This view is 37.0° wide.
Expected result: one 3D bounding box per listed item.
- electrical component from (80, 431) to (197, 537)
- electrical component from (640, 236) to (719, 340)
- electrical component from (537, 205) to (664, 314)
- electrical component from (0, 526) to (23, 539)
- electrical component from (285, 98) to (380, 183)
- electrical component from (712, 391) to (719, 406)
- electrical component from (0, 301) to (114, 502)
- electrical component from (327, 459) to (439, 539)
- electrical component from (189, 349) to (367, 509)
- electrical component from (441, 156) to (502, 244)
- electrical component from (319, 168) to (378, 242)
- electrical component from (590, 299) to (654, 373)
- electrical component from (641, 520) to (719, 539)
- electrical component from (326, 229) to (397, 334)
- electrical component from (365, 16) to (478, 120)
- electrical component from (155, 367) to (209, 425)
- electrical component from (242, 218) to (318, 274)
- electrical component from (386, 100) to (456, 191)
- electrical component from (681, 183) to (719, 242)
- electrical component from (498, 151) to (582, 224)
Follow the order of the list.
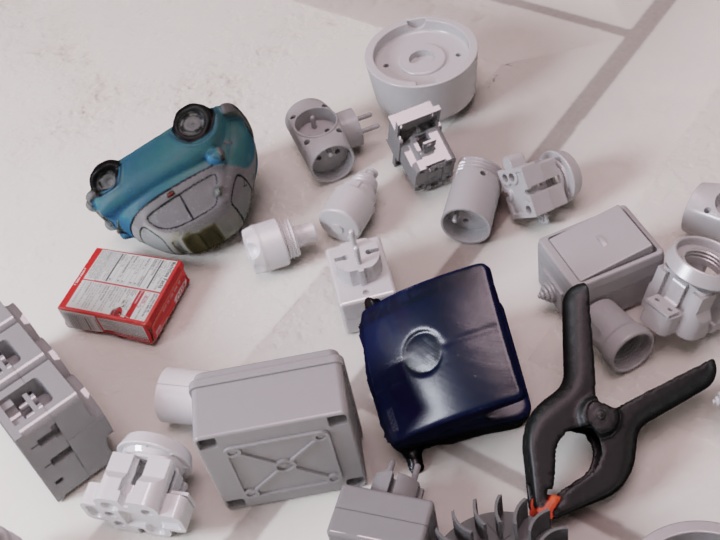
[{"bbox_3d":[-0.155,0.154,0.782,0.078,0.058,0.057,5,53,15],"label":"electrical component"},{"bbox_3d":[0.253,0.012,0.814,0.078,0.057,0.058,-17,45,-33],"label":"electrical component"},{"bbox_3d":[0.184,-0.002,0.853,0.096,0.061,0.061,-22,49,-8],"label":"electrical component"},{"bbox_3d":[-0.252,0.201,0.750,0.040,0.078,0.040,4,48,-5],"label":"electrical component"},{"bbox_3d":[-0.022,-0.129,1.014,0.079,0.044,0.077,-21,49,-9],"label":"electrical component"},{"bbox_3d":[0.297,0.089,0.757,0.096,0.061,0.061,-12,48,9],"label":"electrical component"},{"bbox_3d":[-0.258,0.092,0.834,0.062,0.089,0.150,-36,52,-20],"label":"electrical component"},{"bbox_3d":[0.022,0.165,0.746,0.066,0.047,0.076,8,51,17],"label":"electrical component"},{"bbox_3d":[-0.056,0.115,0.764,0.109,0.108,0.056,-11,51,1],"label":"electrical component"},{"bbox_3d":[0.100,-0.067,0.937,0.043,0.043,0.081,7,50,16],"label":"electrical component"},{"bbox_3d":[-0.005,-0.060,0.953,0.040,0.040,0.078,15,53,22],"label":"electrical component"},{"bbox_3d":[0.195,0.049,0.822,0.040,0.040,0.046,-26,45,-12],"label":"electrical component"},{"bbox_3d":[0.211,0.216,0.657,0.108,0.060,0.108,-5,49,6],"label":"electrical component"},{"bbox_3d":[0.000,0.000,0.875,0.047,0.076,0.065,-14,48,-2],"label":"electrical component"},{"bbox_3d":[0.062,-0.188,1.039,0.108,0.060,0.108,-5,48,6],"label":"electrical component"},{"bbox_3d":[-0.112,0.100,0.831,0.081,0.043,0.043,4,50,14],"label":"electrical component"},{"bbox_3d":[-0.068,-0.025,0.932,0.062,0.043,0.043,-19,48,-8],"label":"electrical component"},{"bbox_3d":[0.055,-0.109,0.967,0.042,0.081,0.063,-21,71,-8],"label":"electrical component"},{"bbox_3d":[0.317,-0.050,0.881,0.077,0.044,0.079,26,58,29],"label":"electrical component"},{"bbox_3d":[0.157,-0.074,0.925,0.055,0.066,0.048,-23,9,-24],"label":"electrical component"}]
